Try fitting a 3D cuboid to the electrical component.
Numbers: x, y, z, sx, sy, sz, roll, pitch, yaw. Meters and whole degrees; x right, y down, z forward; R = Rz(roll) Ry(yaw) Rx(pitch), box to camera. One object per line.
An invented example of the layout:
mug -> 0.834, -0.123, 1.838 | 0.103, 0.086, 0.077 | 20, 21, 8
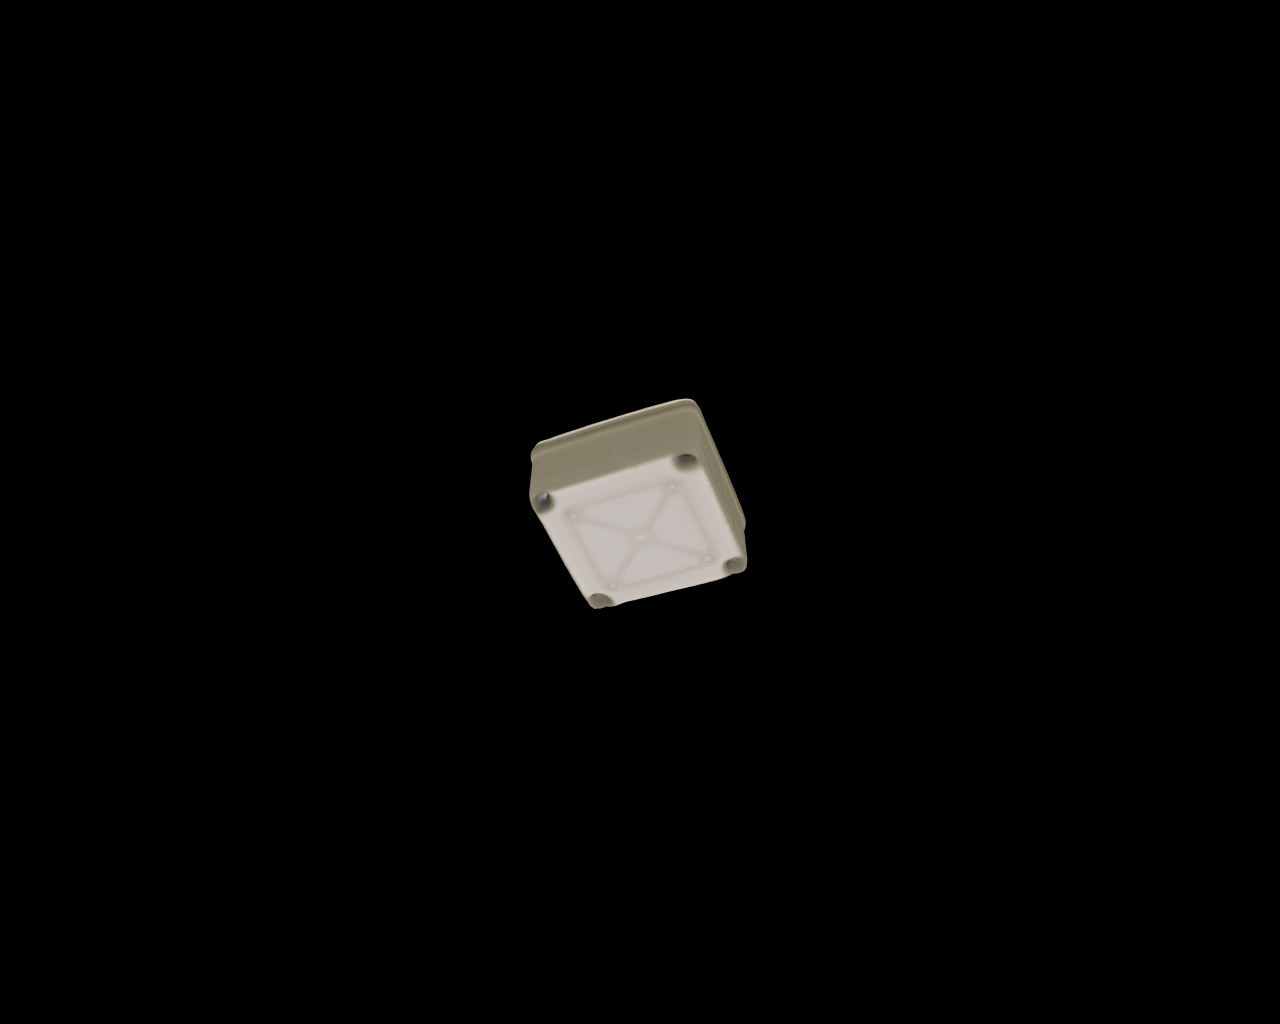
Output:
electrical component -> 0.001, -0.003, 0.650 | 0.109, 0.108, 0.056 | -16, 39, 13
